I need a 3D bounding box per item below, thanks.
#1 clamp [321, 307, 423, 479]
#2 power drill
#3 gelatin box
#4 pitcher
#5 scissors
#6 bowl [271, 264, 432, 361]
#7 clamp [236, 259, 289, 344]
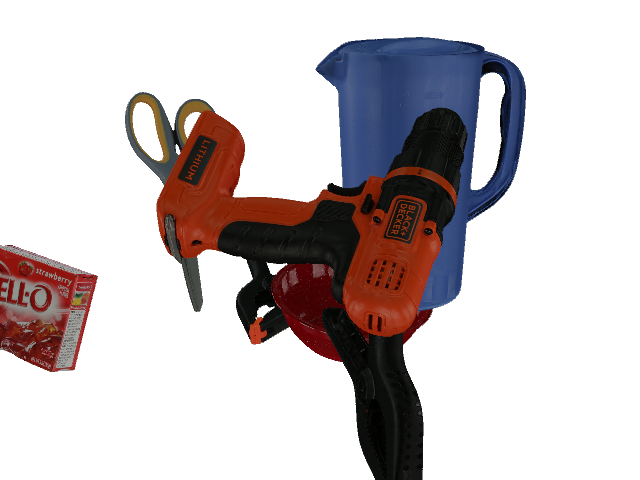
[{"bbox_3d":[0.051,0.109,0.864,0.036,0.210,0.165,-2,-32,-19],"label":"clamp"},{"bbox_3d":[-0.002,-0.034,0.723,0.188,0.184,0.057,12,-37,13],"label":"power drill"},{"bbox_3d":[-0.214,0.048,0.783,0.089,0.073,0.030,17,4,25],"label":"gelatin box"},{"bbox_3d":[0.090,-0.064,0.982,0.149,0.243,0.144,14,22,39],"label":"pitcher"},{"bbox_3d":[-0.112,-0.045,0.963,0.096,0.202,0.016,-23,-3,-28],"label":"scissors"},{"bbox_3d":[0.030,0.074,1.067,0.162,0.055,0.162,5,28,-3],"label":"bowl"},{"bbox_3d":[-0.041,0.056,1.251,0.120,0.039,0.171,-3,40,10],"label":"clamp"}]
